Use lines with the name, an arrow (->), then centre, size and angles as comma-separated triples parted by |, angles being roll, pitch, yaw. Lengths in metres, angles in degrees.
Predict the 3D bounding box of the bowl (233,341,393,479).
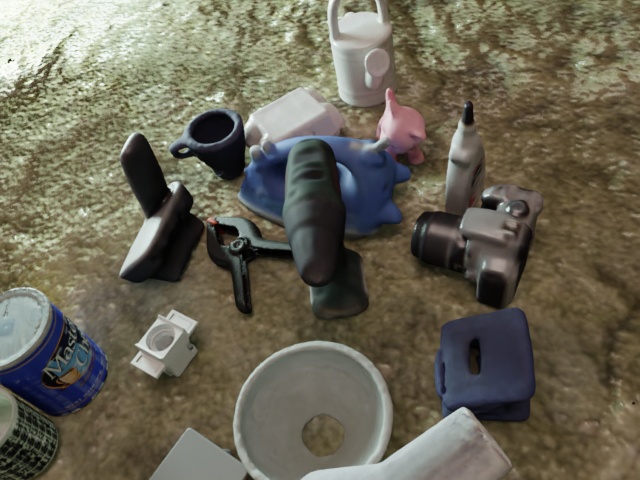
bowl -> -0.003, 0.197, 0.608 | 0.167, 0.075, 0.167 | -6, 53, 8

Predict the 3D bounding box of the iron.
iron -> -0.012, -0.092, 0.785 | 0.257, 0.142, 0.118 | 4, 55, 15

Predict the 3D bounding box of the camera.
camera -> 0.190, -0.010, 0.706 | 0.136, 0.101, 0.143 | 16, 58, 23

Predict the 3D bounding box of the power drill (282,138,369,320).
power drill -> 0.006, 0.002, 0.668 | 0.075, 0.209, 0.229 | -11, 52, 4

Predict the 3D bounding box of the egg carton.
egg carton -> -0.042, -0.174, 0.900 | 0.150, 0.069, 0.107 | -33, 54, -13

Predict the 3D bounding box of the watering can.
watering can -> 0.070, -0.311, 0.900 | 0.101, 0.194, 0.172 | -35, 54, -14

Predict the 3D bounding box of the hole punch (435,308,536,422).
hole punch -> 0.173, 0.134, 0.607 | 0.101, 0.091, 0.108 | -2, 53, 11

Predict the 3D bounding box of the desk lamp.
desk lamp -> 0.080, 0.228, 0.478 | 0.203, 0.214, 0.117 | -30, 53, -11

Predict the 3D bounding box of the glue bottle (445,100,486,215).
glue bottle -> 0.187, -0.107, 0.734 | 0.037, 0.173, 0.078 | 18, 59, 24

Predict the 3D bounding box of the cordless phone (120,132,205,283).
cordless phone -> -0.239, -0.040, 0.768 | 0.094, 0.185, 0.147 | 2, 54, 14

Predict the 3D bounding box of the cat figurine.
cat figurine -> 0.115, -0.166, 0.829 | 0.067, 0.118, 0.127 | -12, 52, 3

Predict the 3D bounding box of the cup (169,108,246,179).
cup -> -0.163, -0.134, 0.880 | 0.118, 0.095, 0.091 | -24, 52, -6
